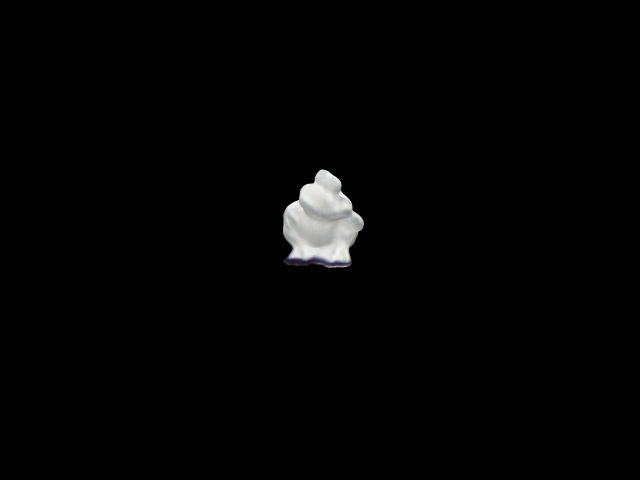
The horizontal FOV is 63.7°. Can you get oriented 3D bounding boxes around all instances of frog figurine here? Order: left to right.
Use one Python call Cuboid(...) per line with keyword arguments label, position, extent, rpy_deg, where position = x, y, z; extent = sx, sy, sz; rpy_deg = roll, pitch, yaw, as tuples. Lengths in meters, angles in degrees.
Cuboid(label="frog figurine", position=(0.003, -0.043, 0.850), extent=(0.138, 0.157, 0.124), rpy_deg=(12, 22, 30))
